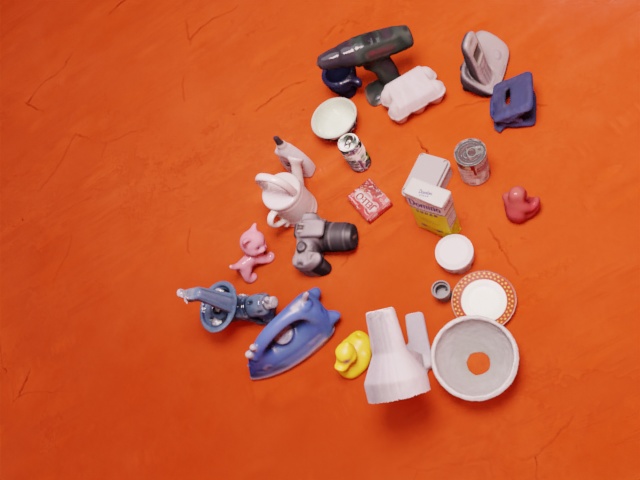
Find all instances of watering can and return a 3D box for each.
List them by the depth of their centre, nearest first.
[{"bbox_3d":[-0.086,-0.118,1.368,0.100,0.194,0.173,-6,67,20],"label":"watering can"}]

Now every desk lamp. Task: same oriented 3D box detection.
[{"bbox_3d":[0.149,0.224,1.119,0.117,0.214,0.203,-16,64,16],"label":"desk lamp"}]

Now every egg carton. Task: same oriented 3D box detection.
[{"bbox_3d":[0.227,-0.359,1.410,0.150,0.070,0.107,-30,61,9],"label":"egg carton"}]

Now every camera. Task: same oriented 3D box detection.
[{"bbox_3d":[0.012,0.005,1.331,0.136,0.101,0.143,0,69,22],"label":"camera"}]

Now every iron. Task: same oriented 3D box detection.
[{"bbox_3d":[-0.086,0.212,1.263,0.258,0.142,0.118,-43,60,1],"label":"iron"}]

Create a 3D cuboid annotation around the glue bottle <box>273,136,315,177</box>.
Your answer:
[{"bbox_3d":[-0.075,-0.211,1.414,0.078,0.173,0.037,12,74,26],"label":"glue bottle"}]

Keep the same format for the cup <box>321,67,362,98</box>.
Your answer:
[{"bbox_3d":[0.071,-0.407,1.479,0.117,0.095,0.092,31,83,30],"label":"cup"}]

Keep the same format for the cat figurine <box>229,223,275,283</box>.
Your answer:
[{"bbox_3d":[-0.171,0.028,1.387,0.067,0.118,0.128,37,86,30],"label":"cat figurine"}]

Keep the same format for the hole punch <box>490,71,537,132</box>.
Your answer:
[{"bbox_3d":[0.434,-0.313,1.294,0.100,0.091,0.109,-2,68,22],"label":"hole punch"}]

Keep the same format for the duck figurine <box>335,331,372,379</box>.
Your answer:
[{"bbox_3d":[0.064,0.240,1.222,0.077,0.086,0.105,21,78,28],"label":"duck figurine"}]

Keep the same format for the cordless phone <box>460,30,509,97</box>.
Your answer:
[{"bbox_3d":[0.371,-0.435,1.316,0.093,0.185,0.148,11,74,26],"label":"cordless phone"}]

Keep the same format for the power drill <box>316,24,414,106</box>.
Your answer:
[{"bbox_3d":[0.126,-0.424,1.398,0.229,0.209,0.075,-24,62,12],"label":"power drill"}]

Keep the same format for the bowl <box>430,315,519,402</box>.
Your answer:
[{"bbox_3d":[0.307,0.237,1.130,0.167,0.075,0.167,-8,66,19],"label":"bowl"}]

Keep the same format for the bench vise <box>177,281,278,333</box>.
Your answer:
[{"bbox_3d":[-0.208,0.133,1.300,0.207,0.220,0.121,-24,62,12],"label":"bench vise"}]

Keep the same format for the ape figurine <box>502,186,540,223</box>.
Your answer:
[{"bbox_3d":[0.418,-0.083,1.205,0.077,0.092,0.076,36,85,30],"label":"ape figurine"}]
